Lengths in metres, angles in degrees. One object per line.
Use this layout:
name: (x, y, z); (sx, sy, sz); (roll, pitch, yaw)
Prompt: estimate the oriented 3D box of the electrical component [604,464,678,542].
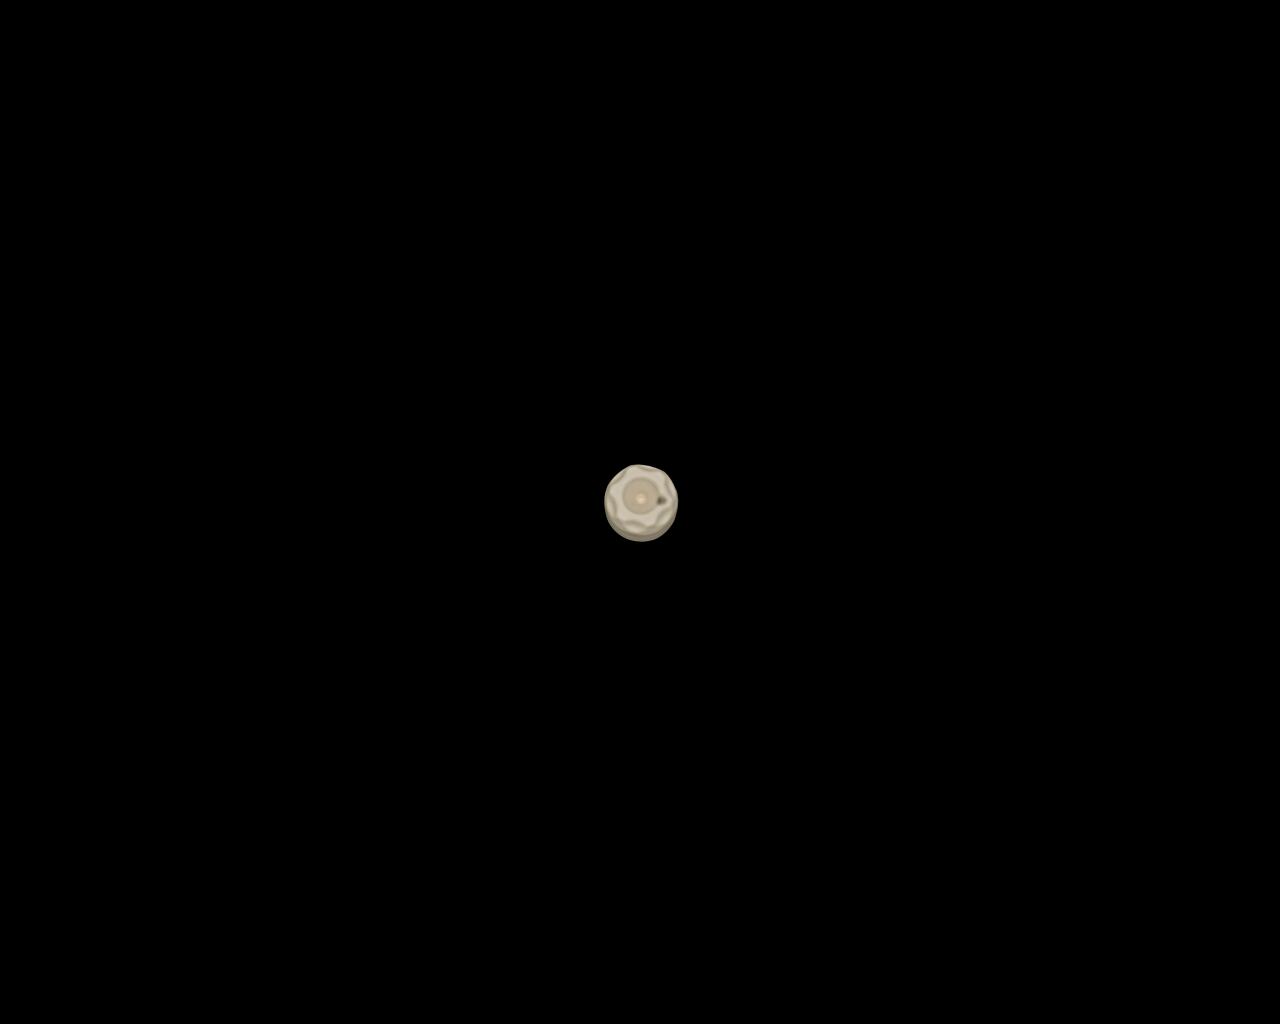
electrical component: (0.001, -0.003, 0.650); (0.043, 0.043, 0.062); (0, -13, 0)
